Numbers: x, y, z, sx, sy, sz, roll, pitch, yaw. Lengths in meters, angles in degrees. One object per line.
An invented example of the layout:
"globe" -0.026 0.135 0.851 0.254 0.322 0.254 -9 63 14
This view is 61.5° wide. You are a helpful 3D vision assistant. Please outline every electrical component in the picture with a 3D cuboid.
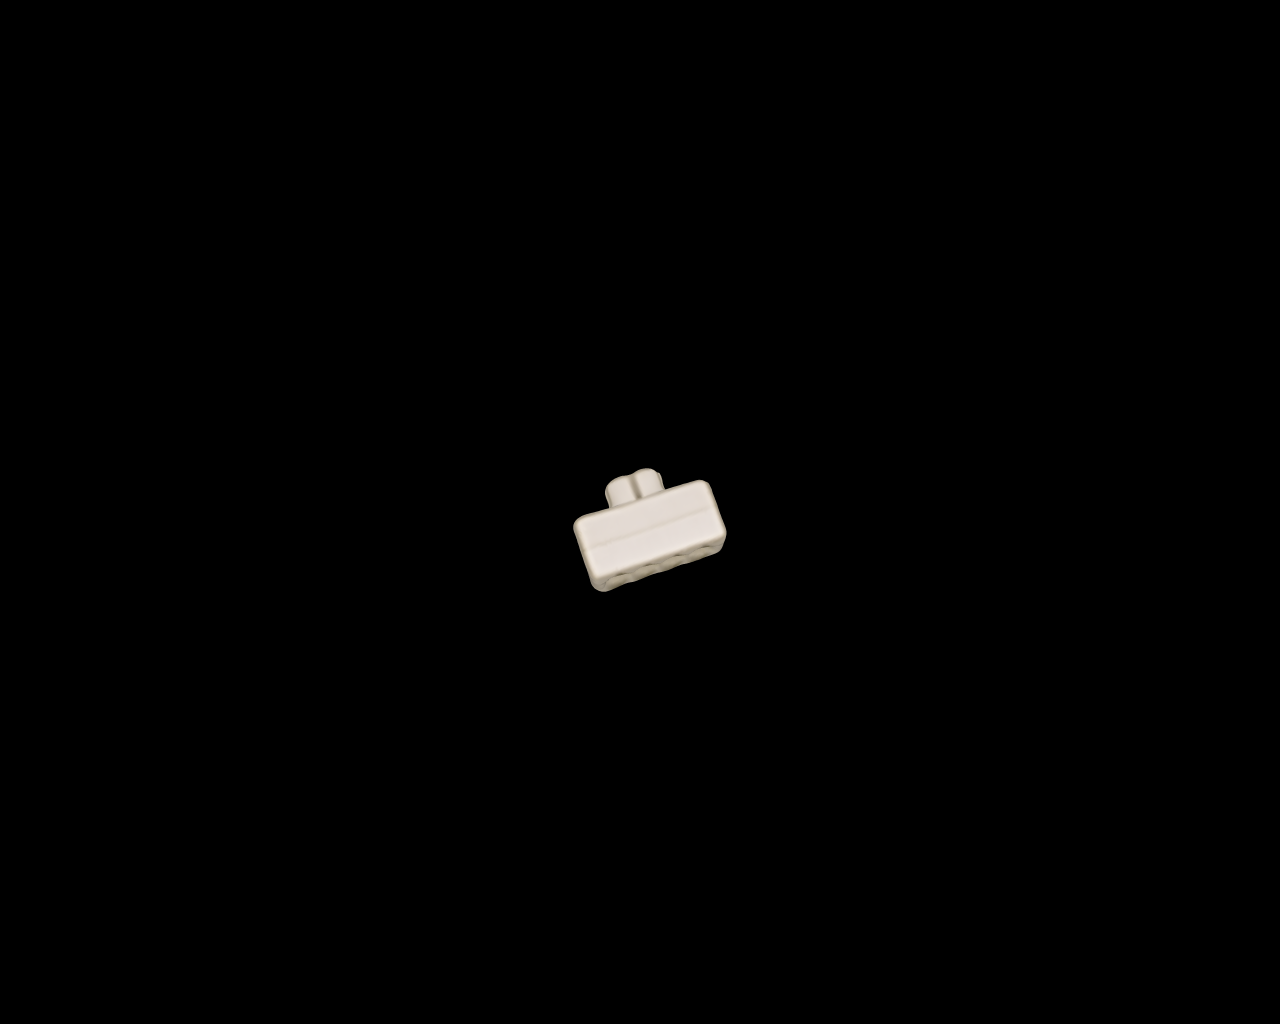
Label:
"electrical component" 0.001 -0.003 0.650 0.083 0.076 0.047 -18 -11 -4
